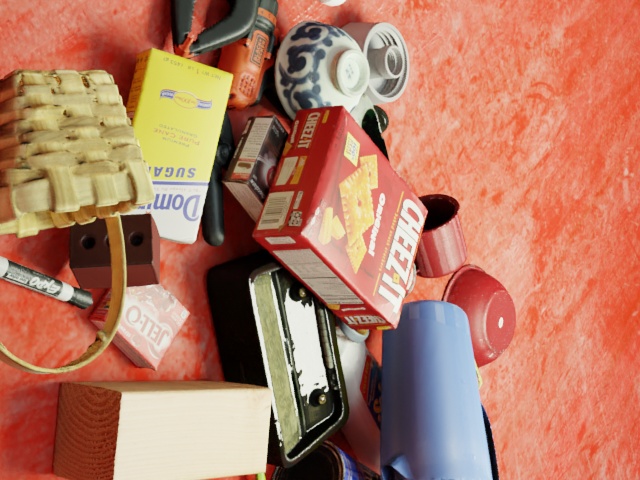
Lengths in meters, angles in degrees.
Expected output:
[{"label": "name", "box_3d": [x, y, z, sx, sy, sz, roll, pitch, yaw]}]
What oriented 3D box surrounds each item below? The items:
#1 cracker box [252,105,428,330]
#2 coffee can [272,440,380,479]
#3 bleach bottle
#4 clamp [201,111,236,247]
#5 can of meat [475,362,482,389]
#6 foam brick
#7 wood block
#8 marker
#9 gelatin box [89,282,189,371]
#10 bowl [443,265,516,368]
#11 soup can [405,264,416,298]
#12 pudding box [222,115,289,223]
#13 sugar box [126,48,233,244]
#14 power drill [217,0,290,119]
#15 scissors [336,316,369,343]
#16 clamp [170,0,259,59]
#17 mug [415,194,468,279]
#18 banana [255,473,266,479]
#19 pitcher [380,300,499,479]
[{"label": "cracker box", "box_3d": [0.031, -0.020, 1.179, 0.213, 0.072, 0.164, 45, 54, -44]}, {"label": "coffee can", "box_3d": [0.023, 0.307, 1.263, 0.140, 0.103, 0.102, 41, 60, -43]}, {"label": "bleach bottle", "box_3d": [0.051, 0.202, 1.327, 0.250, 0.068, 0.102, 58, 43, -31]}, {"label": "clamp", "box_3d": [-0.108, -0.092, 1.145, 0.120, 0.039, 0.171, -47, 129, -53]}, {"label": "can of meat", "box_3d": [0.179, 0.196, 1.488, 0.083, 0.058, 0.102, -49, 127, -41]}, {"label": "foam brick", "box_3d": [-0.190, 0.011, 0.995, 0.051, 0.078, 0.053, 92, -7, -63]}, {"label": "wood block", "box_3d": [-0.151, 0.188, 1.058, 0.205, 0.090, 0.091, 8, 85, -51]}, {"label": "marker", "box_3d": [-0.256, 0.040, 0.981, 0.121, 0.020, 0.020, 29, 69, -47]}, {"label": "gelatin box", "box_3d": [-0.179, 0.076, 1.067, 0.089, 0.030, 0.073, 53, 53, -36]}, {"label": "bowl", "box_3d": [0.241, 0.117, 1.562, 0.161, 0.055, 0.162, -3, 94, -51]}, {"label": "soup can", "box_3d": [0.064, 0.039, 1.334, 0.102, 0.069, 0.068, 15, 80, -49]}, {"label": "pudding box", "box_3d": [-0.053, -0.068, 1.161, 0.113, 0.039, 0.090, 50, 51, -47]}, {"label": "sugar box", "box_3d": [-0.151, -0.090, 1.053, 0.093, 0.048, 0.176, 14, 84, -28]}, {"label": "power drill", "box_3d": [-0.037, -0.208, 1.214, 0.187, 0.057, 0.184, 27, 74, -45]}, {"label": "scissors", "box_3d": [0.061, 0.107, 1.334, 0.016, 0.096, 0.201, -43, 137, 16]}, {"label": "clamp", "box_3d": [-0.085, -0.272, 1.123, 0.164, 0.036, 0.210, 25, 73, -10]}, {"label": "mug", "box_3d": [0.141, 0.004, 1.416, 0.117, 0.093, 0.081, -38, 125, -28]}, {"label": "banana", "box_3d": [-0.102, 0.341, 1.168, 0.069, 0.037, 0.197, 47, 53, -19]}, {"label": "pitcher", "box_3d": [0.140, 0.202, 1.280, 0.149, 0.145, 0.243, 81, 8, -58]}]
